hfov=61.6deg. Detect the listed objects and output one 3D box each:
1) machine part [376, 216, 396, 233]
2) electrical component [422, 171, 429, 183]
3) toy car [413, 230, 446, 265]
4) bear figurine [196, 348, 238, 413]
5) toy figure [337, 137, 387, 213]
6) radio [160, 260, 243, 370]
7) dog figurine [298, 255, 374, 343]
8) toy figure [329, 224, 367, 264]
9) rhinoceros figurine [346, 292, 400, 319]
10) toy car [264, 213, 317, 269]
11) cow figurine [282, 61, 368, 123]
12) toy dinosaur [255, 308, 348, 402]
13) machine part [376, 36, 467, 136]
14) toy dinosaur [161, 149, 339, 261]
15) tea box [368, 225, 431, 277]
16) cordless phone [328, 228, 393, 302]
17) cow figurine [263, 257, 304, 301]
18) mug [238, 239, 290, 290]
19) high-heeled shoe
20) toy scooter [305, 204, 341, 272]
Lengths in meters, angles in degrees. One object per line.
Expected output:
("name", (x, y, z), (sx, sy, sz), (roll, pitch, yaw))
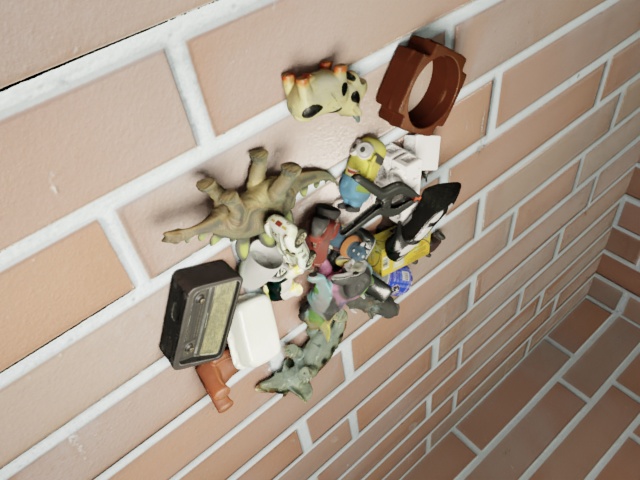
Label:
("machine part", (0.236, -0.038, 1.528), (0.179, 0.056, 0.179), (-28, 136, -30))
("electrical component", (0.248, -0.166, 1.442), (0.102, 0.045, 0.078), (-44, 144, -11))
("toy car", (0.323, 0.019, 1.646), (0.089, 0.053, 0.202), (-53, 161, 26))
("bear figurine", (-0.192, 0.300, 1.293), (0.196, 0.132, 0.120), (-25, 148, -23))
("toy figure", (0.096, -0.154, 1.261), (0.089, 0.082, 0.180), (-20, 129, -62))
("radio", (-0.257, 0.162, 1.147), (0.131, 0.073, 0.229), (-9, 125, -43))
("dog figurine", (0.038, 0.150, 1.331), (0.192, 0.108, 0.219), (-1, 124, 5))
("toy figure", (0.063, 0.005, 1.294), (0.058, 0.155, 0.064), (-12, 127, -38))
("rhinoceros figurine", (0.149, 0.188, 1.573), (0.190, 0.112, 0.073), (20, 109, -36))
("toy car", (-0.059, 0.007, 1.089), (0.056, 0.074, 0.201), (-51, 159, -13))
("cow figurine", (0.020, -0.285, 1.065), (0.195, 0.086, 0.127), (-28, 131, -33))
("toy dinosaur", (-0.005, 0.291, 1.502), (0.405, 0.131, 0.192), (-51, 161, -15))
("machine part", (0.233, -0.351, 1.239), (0.201, 0.087, 0.201), (0, 121, -47))
("toy dinosaur", (-0.110, -0.079, 1.088), (0.471, 0.105, 0.198), (-29, 146, -36))
("tea box", (0.213, 0.016, 1.447), (0.170, 0.068, 0.098), (-23, 132, -25))
("cordless phone", (0.121, 0.063, 1.375), (0.146, 0.184, 0.088), (-58, 168, 10))
("cow figurine", (-0.093, 0.071, 1.259), (0.098, 0.068, 0.167), (-21, 133, -27))
("mug", (-0.129, 0.063, 1.182), (0.109, 0.081, 0.107), (18, 136, -27))
("high-heeled shoe", (0.266, -0.042, 1.358), (0.249, 0.086, 0.145), (-30, 142, -20))
("toy scooter", (-0.003, -0.004, 1.226), (0.184, 0.075, 0.135), (-58, 162, -72))
